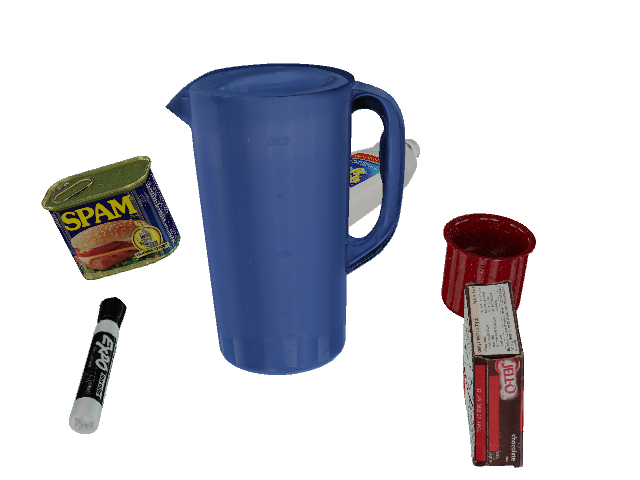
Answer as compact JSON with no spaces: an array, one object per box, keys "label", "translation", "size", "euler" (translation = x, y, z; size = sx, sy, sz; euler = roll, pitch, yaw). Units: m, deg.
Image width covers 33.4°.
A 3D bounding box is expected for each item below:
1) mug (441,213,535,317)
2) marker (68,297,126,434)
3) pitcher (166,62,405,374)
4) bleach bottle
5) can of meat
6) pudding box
[{"label":"mug","translation":[0.164,0.024,1.100],"size":[0.093,0.081,0.117],"euler":[-6,32,-14]},{"label":"marker","translation":[-0.149,0.080,0.721],"size":[0.020,0.020,0.121],"euler":[0,37,1]},{"label":"pitcher","translation":[-0.025,-0.019,0.869],"size":[0.144,0.243,0.149],"euler":[-19,25,-37]},{"label":"bleach bottle","translation":[0.033,-0.071,1.355],"size":[0.103,0.068,0.250],"euler":[25,43,34]},{"label":"can of meat","translation":[-0.187,-0.019,0.970],"size":[0.102,0.084,0.057],"euler":[-15,29,10]},{"label":"pudding box","translation":[0.123,0.092,0.759],"size":[0.039,0.090,0.113],"euler":[-1,24,4]}]
